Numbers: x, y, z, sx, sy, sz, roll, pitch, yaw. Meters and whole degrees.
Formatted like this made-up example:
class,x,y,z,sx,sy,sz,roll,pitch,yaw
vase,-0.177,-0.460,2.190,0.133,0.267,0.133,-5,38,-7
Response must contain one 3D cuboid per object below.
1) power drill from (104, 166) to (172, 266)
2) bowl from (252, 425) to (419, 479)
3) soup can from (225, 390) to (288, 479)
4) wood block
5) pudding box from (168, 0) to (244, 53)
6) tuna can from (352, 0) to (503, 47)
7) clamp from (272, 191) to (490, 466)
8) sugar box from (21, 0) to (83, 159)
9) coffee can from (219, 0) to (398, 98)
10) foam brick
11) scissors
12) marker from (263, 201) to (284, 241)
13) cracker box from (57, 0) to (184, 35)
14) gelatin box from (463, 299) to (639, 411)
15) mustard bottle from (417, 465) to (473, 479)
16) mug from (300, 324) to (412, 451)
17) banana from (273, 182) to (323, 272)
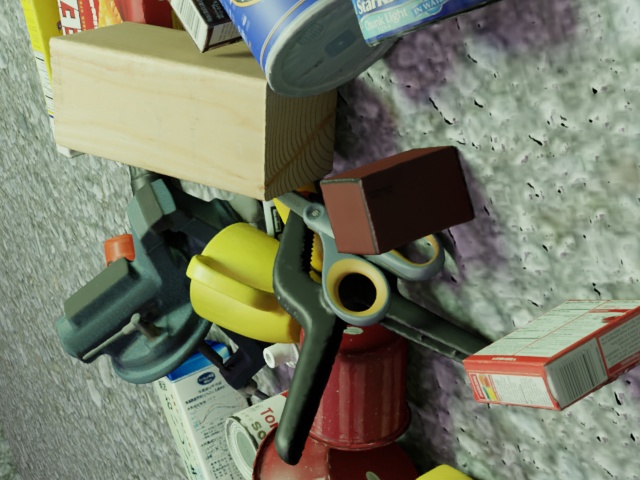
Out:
class,x,y,z,sx,sy,sz,roll,pitch,yaw
power drill,-0.190,0.008,1.165,0.188,0.057,0.184,145,115,-65
bowl,0.028,0.197,0.832,0.055,0.161,0.162,-46,66,37
soup can,-0.024,0.166,0.940,0.069,0.102,0.068,41,143,42
wood block,-0.098,-0.102,0.807,0.206,0.090,0.090,16,116,30
pudding box,-0.072,-0.199,0.779,0.113,0.089,0.039,61,154,14
tuna can,0.061,-0.136,0.588,0.086,0.086,0.034,-3,109,62
clamp,0.031,0.045,0.765,0.036,0.164,0.210,69,-174,-54
sugar box,-0.241,-0.181,1.097,0.048,0.093,0.176,23,130,56
coffee can,-0.020,-0.178,0.687,0.140,0.102,0.103,59,151,19
foam brick,0.050,-0.026,0.696,0.051,0.078,0.053,2,109,62
scissors,-0.005,0.001,0.772,0.202,0.096,0.016,18,157,33
marker,-0.036,0.007,0.937,0.020,0.020,0.121,32,135,50
cracker box,-0.173,-0.200,0.973,0.214,0.072,0.164,26,126,53
gelatin box,0.136,0.062,0.588,0.073,0.089,0.030,-8,104,62
mustard bottle,0.139,0.230,0.735,0.192,0.058,0.096,17,124,57
mug,0.022,0.096,0.829,0.117,0.093,0.081,-129,34,-57
banana,-0.034,-0.068,0.869,0.198,0.037,0.069,64,-178,15
